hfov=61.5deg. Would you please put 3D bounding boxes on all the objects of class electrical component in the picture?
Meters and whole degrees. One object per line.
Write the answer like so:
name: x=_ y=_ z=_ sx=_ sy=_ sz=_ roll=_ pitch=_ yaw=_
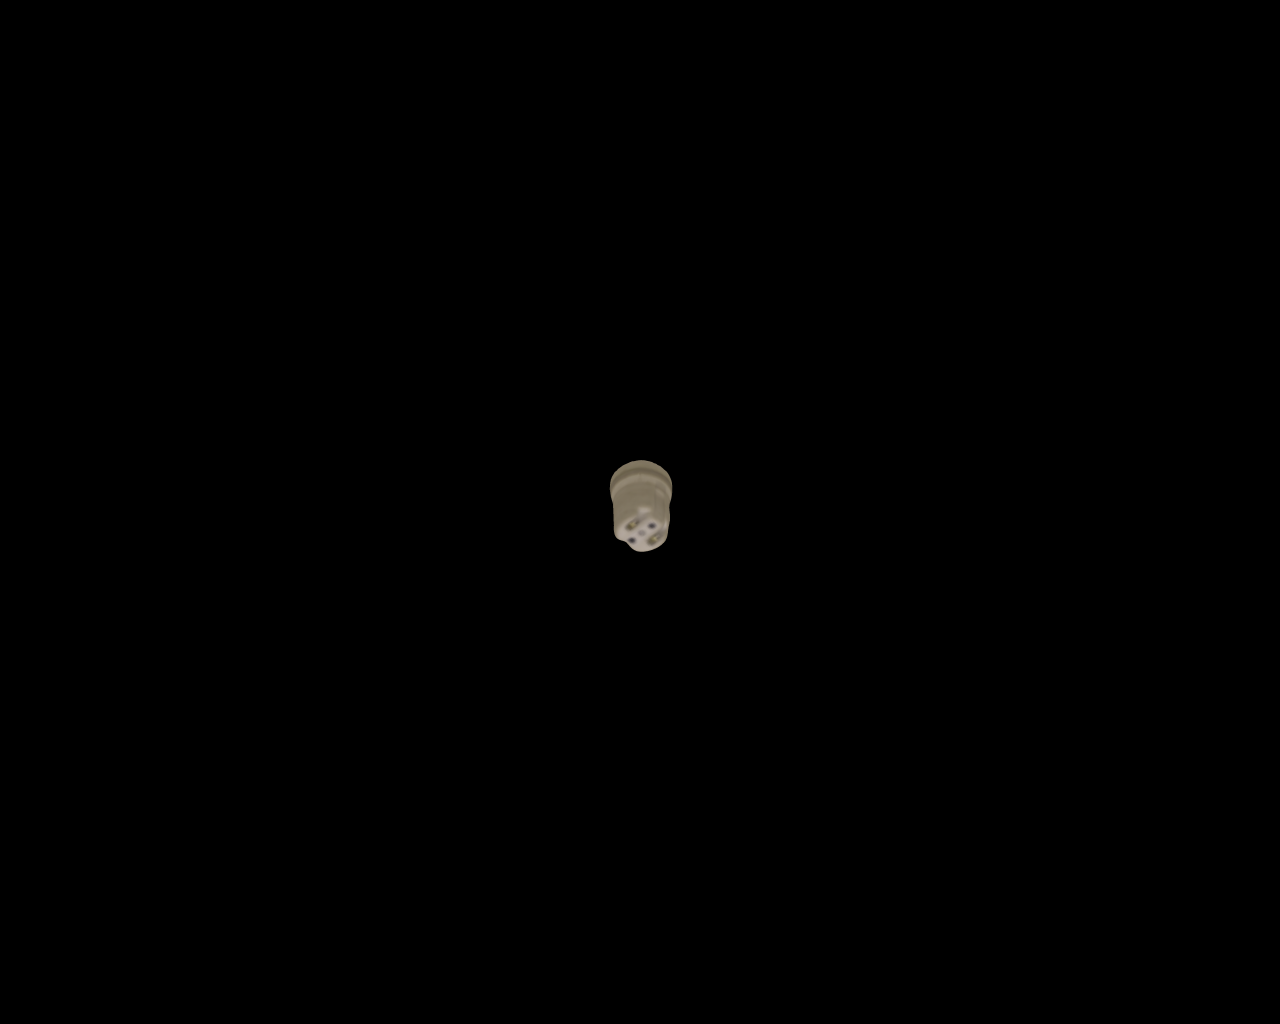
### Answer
electrical component: x=0.001 y=-0.003 z=0.650 sx=0.040 sy=0.046 sz=0.040 roll=0 pitch=-45 yaw=0
